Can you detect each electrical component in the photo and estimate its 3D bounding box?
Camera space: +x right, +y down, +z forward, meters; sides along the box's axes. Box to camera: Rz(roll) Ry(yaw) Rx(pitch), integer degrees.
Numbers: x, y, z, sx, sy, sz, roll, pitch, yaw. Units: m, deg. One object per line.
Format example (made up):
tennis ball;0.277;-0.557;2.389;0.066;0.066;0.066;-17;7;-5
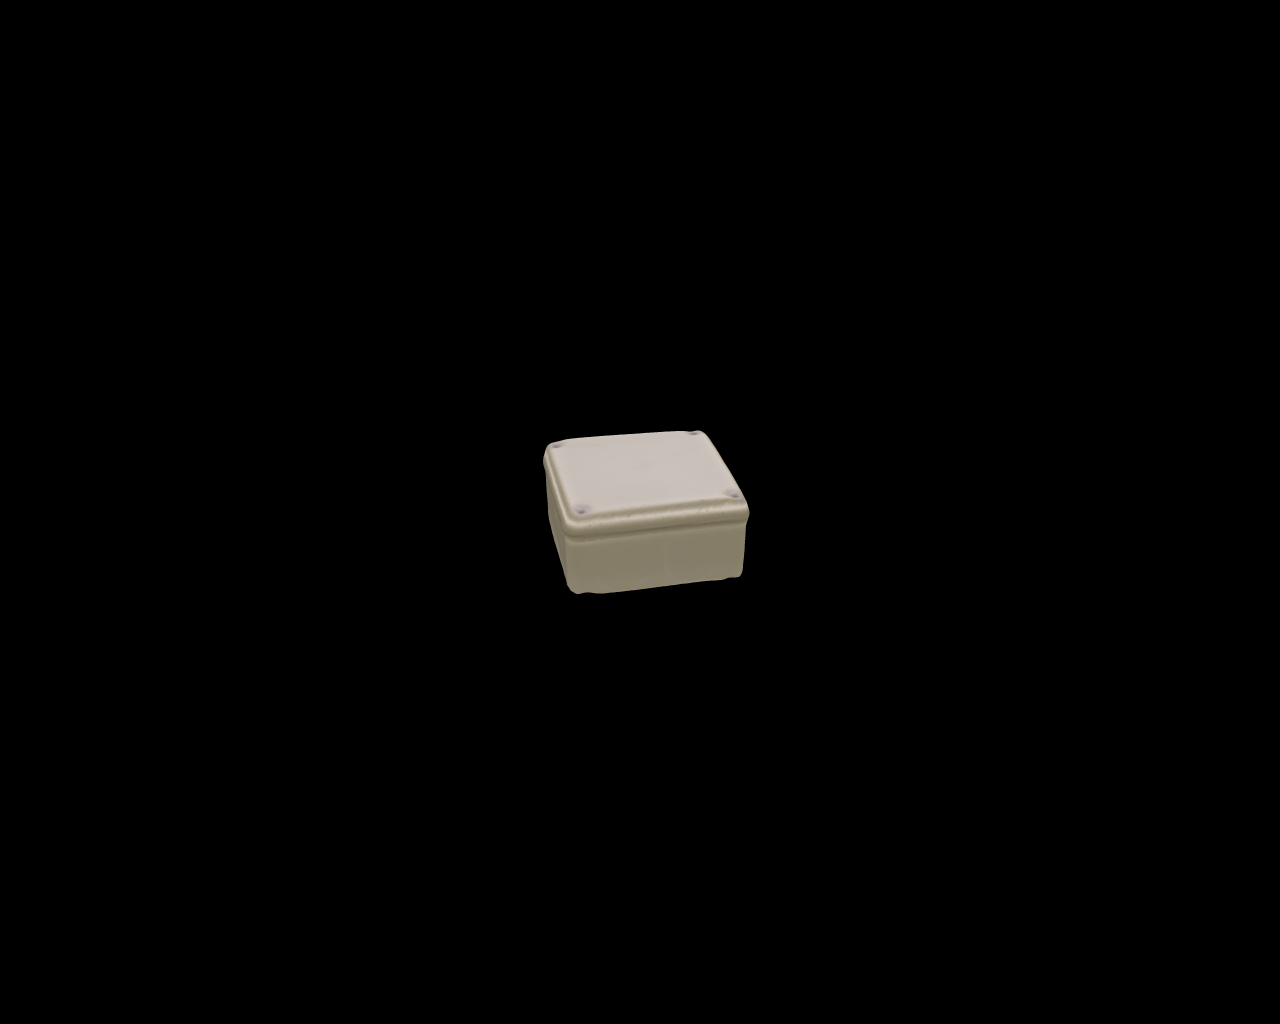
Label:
electrical component;0.001;-0.003;0.650;0.109;0.056;0.109;-5;29;-10
